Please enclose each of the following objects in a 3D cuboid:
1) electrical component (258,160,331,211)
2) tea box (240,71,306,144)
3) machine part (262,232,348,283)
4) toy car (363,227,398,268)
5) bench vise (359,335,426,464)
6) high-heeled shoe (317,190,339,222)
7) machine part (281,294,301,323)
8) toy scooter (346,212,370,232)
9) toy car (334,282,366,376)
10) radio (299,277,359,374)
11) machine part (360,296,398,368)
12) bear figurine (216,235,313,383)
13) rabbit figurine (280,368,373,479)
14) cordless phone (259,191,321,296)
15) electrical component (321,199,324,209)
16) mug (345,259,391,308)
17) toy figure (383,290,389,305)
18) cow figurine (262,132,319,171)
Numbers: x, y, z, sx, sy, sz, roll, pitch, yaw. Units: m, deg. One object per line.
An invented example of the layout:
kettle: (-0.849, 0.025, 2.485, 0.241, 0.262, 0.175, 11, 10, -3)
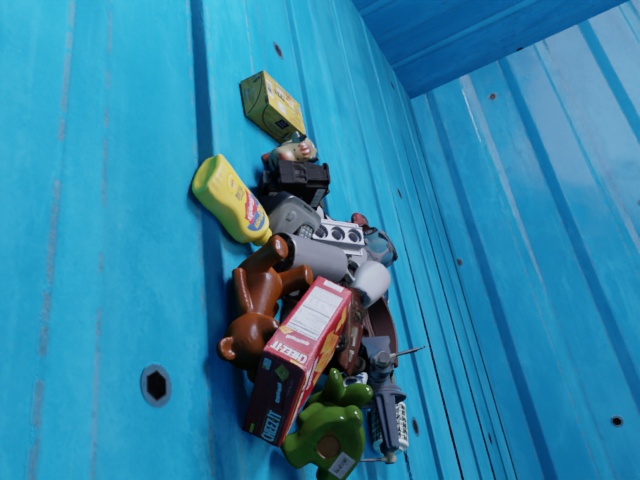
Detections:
electrical component: (-0.056, -0.109, 1.094, 0.134, 0.115, 0.058, 1, 61, -20)
tea box: (-0.106, -0.300, 1.239, 0.169, 0.068, 0.098, 33, 42, -58)
machine part: (-0.024, 0.036, 1.003, 0.243, 0.079, 0.079, 16, 56, -51)
toy car: (0.106, 0.039, 1.358, 0.103, 0.162, 0.109, -45, 115, -41)
bench vise: (0.129, 0.325, 1.098, 0.223, 0.129, 0.241, 115, -28, -56)
high-heeled shoe: (-0.003, -0.004, 1.243, 0.145, 0.086, 0.248, -41, 128, -36)
machine part: (-0.048, 0.167, 0.997, 0.084, 0.039, 0.139, 41, 36, -36)
toy scooter: (0.113, 0.004, 1.485, 0.135, 0.075, 0.184, 17, 52, -64)
toy car: (0.058, 0.166, 1.029, 0.202, 0.053, 0.089, -85, 150, -53)
radio: (0.017, 0.155, 1.112, 0.131, 0.073, 0.230, 47, 31, -44)
machine part: (0.112, 0.209, 1.278, 0.201, 0.087, 0.201, 54, 26, -38)
bear figurine: (-0.087, 0.109, 0.836, 0.120, 0.132, 0.196, 50, 22, -33)
rabbit figurine: (0.007, 0.292, 0.886, 0.121, 0.159, 0.170, 29, 1, -10)
cordless phone: (-0.070, 0.012, 1.048, 0.146, 0.089, 0.184, 35, 58, -56)
electrical component: (-0.013, -0.103, 1.347, 0.063, 0.021, 0.094, 38, 37, -54)
mug: (0.094, 0.093, 1.162, 0.109, 0.081, 0.107, 48, 31, -5)
toy figure: (0.159, 0.176, 1.460, 0.154, 0.064, 0.057, -78, 179, -47)
cow figurine: (-0.056, -0.183, 1.173, 0.085, 0.127, 0.195, 63, 20, -8)
